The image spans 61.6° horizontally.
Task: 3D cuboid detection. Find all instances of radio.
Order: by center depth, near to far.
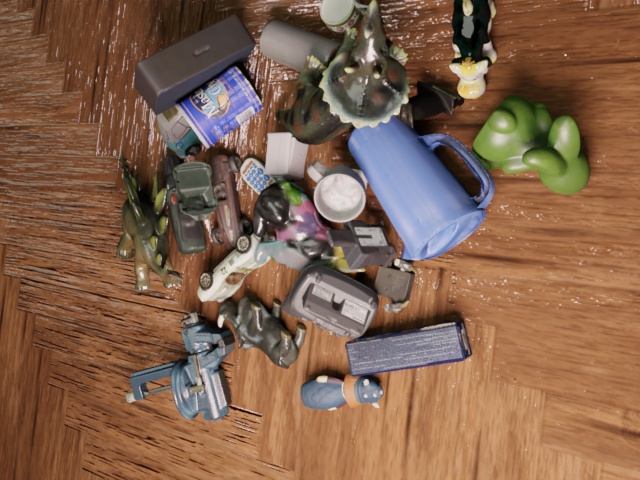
[{"bbox_3d":[-0.245,-0.339,1.050,0.073,0.229,0.131,57,158,-6],"label":"radio"}]

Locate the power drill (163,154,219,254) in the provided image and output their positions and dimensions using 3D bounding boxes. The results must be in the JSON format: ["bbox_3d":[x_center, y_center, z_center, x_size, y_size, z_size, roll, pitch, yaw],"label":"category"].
[{"bbox_3d":[-0.274,-0.093,1.091,0.207,0.086,0.232,-23,78,60],"label":"power drill"}]

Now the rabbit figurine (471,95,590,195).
[{"bbox_3d":[0.326,-0.137,0.784,0.170,0.159,0.121,38,95,10],"label":"rabbit figurine"}]

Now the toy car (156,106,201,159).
[{"bbox_3d":[-0.290,-0.256,1.145,0.161,0.103,0.109,-42,69,22],"label":"toy car"}]

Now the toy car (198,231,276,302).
[{"bbox_3d":[-0.164,0.054,1.067,0.202,0.073,0.056,-42,65,20],"label":"toy car"}]

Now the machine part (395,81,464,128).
[{"bbox_3d":[0.171,-0.224,0.876,0.084,0.139,0.039,39,136,22],"label":"machine part"}]

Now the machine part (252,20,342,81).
[{"bbox_3d":[-0.030,-0.359,1.024,0.243,0.079,0.079,31,101,28],"label":"machine part"}]

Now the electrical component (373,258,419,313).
[{"bbox_3d":[0.130,0.073,0.919,0.078,0.045,0.102,21,97,27],"label":"electrical component"}]

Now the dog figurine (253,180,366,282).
[{"bbox_3d":[-0.002,-0.003,0.959,0.219,0.108,0.191,12,112,25],"label":"dog figurine"}]

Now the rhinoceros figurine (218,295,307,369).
[{"bbox_3d":[-0.115,0.171,1.037,0.191,0.073,0.112,32,112,25],"label":"rhinoceros figurine"}]

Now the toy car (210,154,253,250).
[{"bbox_3d":[-0.196,-0.081,1.108,0.089,0.053,0.202,-13,79,25],"label":"toy car"}]

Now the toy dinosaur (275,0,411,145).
[{"bbox_3d":[0.014,-0.225,0.890,0.405,0.131,0.192,-29,31,52],"label":"toy dinosaur"}]

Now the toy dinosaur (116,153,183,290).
[{"bbox_3d":[-0.372,-0.044,1.138,0.472,0.105,0.198,41,129,47],"label":"toy dinosaur"}]

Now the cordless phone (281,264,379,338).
[{"bbox_3d":[0.006,0.126,0.953,0.146,0.184,0.089,26,62,-9],"label":"cordless phone"}]

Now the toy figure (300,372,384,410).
[{"bbox_3d":[0.041,0.265,0.947,0.155,0.064,0.058,-12,43,23],"label":"toy figure"}]

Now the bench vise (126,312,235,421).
[{"bbox_3d":[-0.286,0.266,1.081,0.241,0.129,0.223,-17,97,9],"label":"bench vise"}]

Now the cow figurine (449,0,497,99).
[{"bbox_3d":[0.244,-0.316,0.858,0.068,0.098,0.167,-1,86,22],"label":"cow figurine"}]

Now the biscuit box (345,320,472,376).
[{"bbox_3d":[0.143,0.181,0.895,0.203,0.059,0.063,-15,80,27],"label":"biscuit box"}]

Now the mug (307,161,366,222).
[{"bbox_3d":[0.026,-0.090,0.894,0.109,0.107,0.080,34,111,-5],"label":"mug"}]

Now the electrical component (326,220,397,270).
[{"bbox_3d":[0.060,0.008,0.880,0.047,0.119,0.075,-59,45,46],"label":"electrical component"}]
